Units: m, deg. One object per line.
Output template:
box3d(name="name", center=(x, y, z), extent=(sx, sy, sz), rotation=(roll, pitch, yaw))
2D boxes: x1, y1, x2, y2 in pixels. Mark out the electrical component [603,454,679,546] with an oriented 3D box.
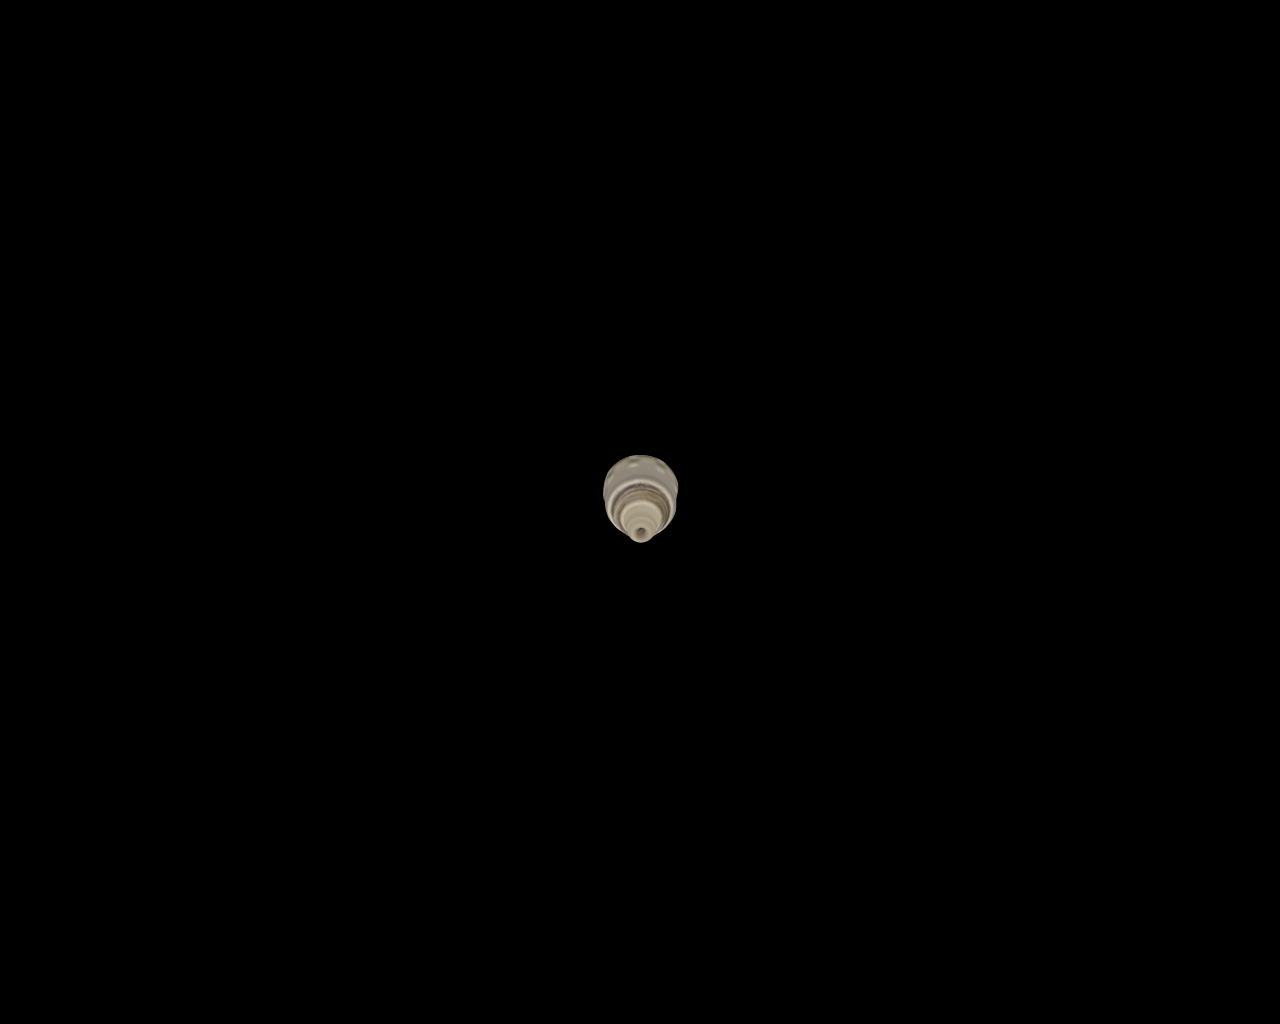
box3d(name="electrical component", center=(0.001, -0.003, 0.650), extent=(0.048, 0.048, 0.062), rotation=(0, 30, 0))
